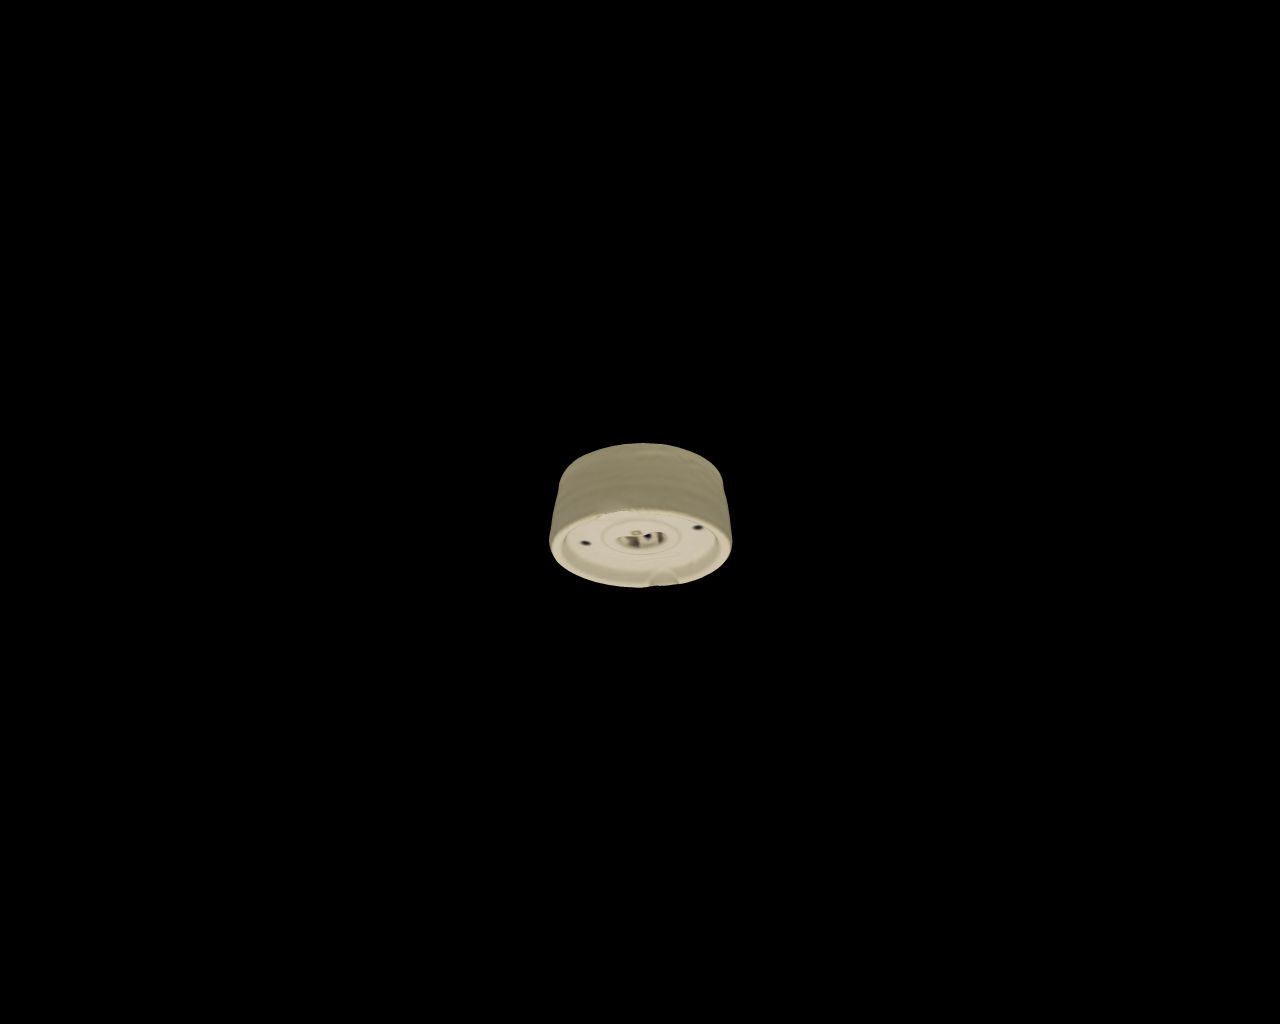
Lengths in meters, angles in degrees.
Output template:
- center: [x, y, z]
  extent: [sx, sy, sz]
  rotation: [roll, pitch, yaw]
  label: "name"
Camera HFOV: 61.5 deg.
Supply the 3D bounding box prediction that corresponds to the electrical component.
- center: [0.001, -0.003, 0.650]
  extent: [0.108, 0.060, 0.108]
  rotation: [0, -28, 0]
  label: "electrical component"
